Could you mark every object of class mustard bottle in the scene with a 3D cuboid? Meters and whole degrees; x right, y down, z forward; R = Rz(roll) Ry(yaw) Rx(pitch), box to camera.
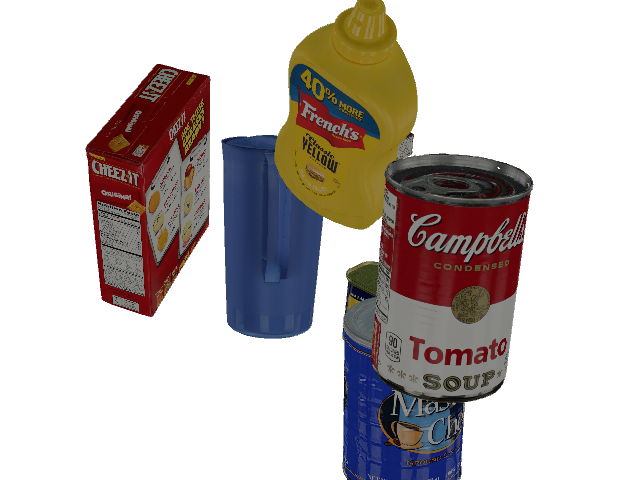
[{"bbox_3d":[0.020,-0.093,0.739,0.058,0.096,0.192,-40,-20,-29],"label":"mustard bottle"}]

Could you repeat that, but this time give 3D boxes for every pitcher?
[{"bbox_3d":[-0.058,-0.005,1.308,0.145,0.243,0.148,12,15,39],"label":"pitcher"}]

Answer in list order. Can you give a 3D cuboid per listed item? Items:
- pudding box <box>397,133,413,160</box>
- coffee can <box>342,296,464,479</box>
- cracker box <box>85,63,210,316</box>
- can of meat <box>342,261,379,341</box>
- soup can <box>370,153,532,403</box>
[{"bbox_3d":[0.059,-0.134,1.482,0.113,0.039,0.090,-26,40,-32],"label":"pudding box"},{"bbox_3d":[0.069,0.129,0.887,0.103,0.140,0.103,0,21,0],"label":"coffee can"},{"bbox_3d":[-0.178,-0.053,1.133,0.072,0.214,0.164,15,44,11],"label":"cracker box"},{"bbox_3d":[0.074,0.083,1.178,0.102,0.084,0.057,25,33,34],"label":"can of meat"},{"bbox_3d":[0.060,0.017,0.508,0.068,0.102,0.068,3,21,-1],"label":"soup can"}]
